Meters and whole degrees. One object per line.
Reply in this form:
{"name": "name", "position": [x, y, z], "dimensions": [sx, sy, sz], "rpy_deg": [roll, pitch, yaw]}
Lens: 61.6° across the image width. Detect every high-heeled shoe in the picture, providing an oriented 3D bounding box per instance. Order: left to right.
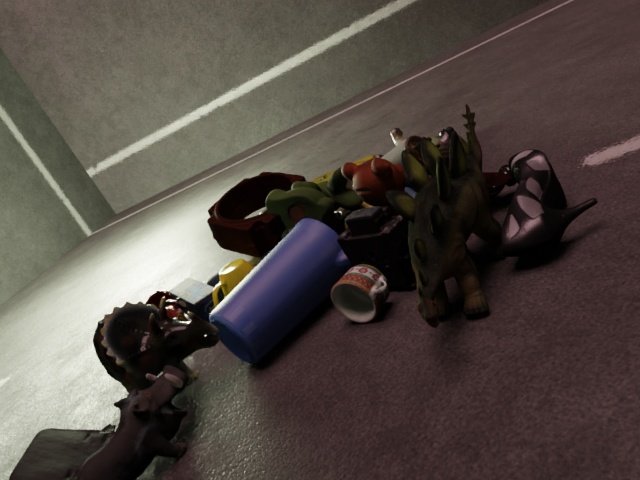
{"name": "high-heeled shoe", "position": [0.294, -0.054, 0.797], "dimensions": [0.145, 0.086, 0.249], "rpy_deg": [-29, 22, 5]}

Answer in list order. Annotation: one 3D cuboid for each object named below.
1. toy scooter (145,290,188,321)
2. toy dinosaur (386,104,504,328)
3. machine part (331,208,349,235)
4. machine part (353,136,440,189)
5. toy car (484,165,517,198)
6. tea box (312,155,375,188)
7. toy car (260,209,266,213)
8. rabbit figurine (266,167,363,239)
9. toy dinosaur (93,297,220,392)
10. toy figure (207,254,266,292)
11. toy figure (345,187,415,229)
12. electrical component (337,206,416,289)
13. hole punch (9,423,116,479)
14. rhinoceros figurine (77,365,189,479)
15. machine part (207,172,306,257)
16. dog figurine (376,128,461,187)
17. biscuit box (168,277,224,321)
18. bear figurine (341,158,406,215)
{"name": "toy scooter", "position": [-0.320, 0.158, 1.096], "dimensions": [0.184, 0.075, 0.135], "rpy_deg": [-16, 49, 45]}
{"name": "toy dinosaur", "position": [0.191, -0.050, 0.760], "dimensions": [0.105, 0.198, 0.471], "rpy_deg": [-14, 26, 30]}
{"name": "machine part", "position": [-0.002, -0.003, 1.132], "dimensions": [0.179, 0.056, 0.179], "rpy_deg": [-26, 18, 9]}
{"name": "machine part", "position": [0.143, -0.130, 1.053], "dimensions": [0.243, 0.079, 0.079], "rpy_deg": [-35, 8, 49]}
{"name": "toy car", "position": [0.275, -0.096, 0.976], "dimensions": [0.089, 0.053, 0.202], "rpy_deg": [-27, 14, -13]}
{"name": "tea box", "position": [0.069, -0.121, 1.267], "dimensions": [0.170, 0.098, 0.068], "rpy_deg": [-18, 22, 26]}
{"name": "toy car", "position": [-0.104, -0.029, 1.271], "dimensions": [0.109, 0.102, 0.162], "rpy_deg": [-28, 17, 8]}
{"name": "rabbit figurine", "position": [-0.003, -0.080, 1.046], "dimensions": [0.159, 0.121, 0.170], "rpy_deg": [-28, 8, 30]}
{"name": "toy dinosaur", "position": [-0.320, 0.179, 0.912], "dimensions": [0.405, 0.192, 0.131], "rpy_deg": [-4, 29, 49]}
{"name": "toy figure", "position": [-0.174, 0.070, 1.183], "dimensions": [0.154, 0.064, 0.057], "rpy_deg": [-31, -17, -18]}
{"name": "toy figure", "position": [0.129, -0.050, 1.026], "dimensions": [0.180, 0.082, 0.089], "rpy_deg": [-13, 25, 32]}
{"name": "electrical component", "position": [0.095, 0.011, 0.836], "dimensions": [0.115, 0.134, 0.058], "rpy_deg": [-12, 25, 47]}
{"name": "hole punch", "position": [-0.354, 0.334, 0.757], "dimensions": [0.116, 0.092, 0.142], "rpy_deg": [1, 17, -2]}
{"name": "rhinoceros figurine", "position": [-0.243, 0.259, 0.724], "dimensions": [0.073, 0.112, 0.190], "rpy_deg": [-12, 33, 46]}
{"name": "machine part", "position": [-0.126, -0.063, 1.158], "dimensions": [0.201, 0.087, 0.201], "rpy_deg": [12, 47, 39]}
{"name": "dog figurine", "position": [0.202, -0.142, 1.094], "dimensions": [0.121, 0.172, 0.191], "rpy_deg": [11, 11, -21]}
{"name": "biscuit box", "position": [-0.259, 0.130, 1.146], "dimensions": [0.059, 0.062, 0.203], "rpy_deg": [-37, 21, -23]}
{"name": "bear figurine", "position": [0.133, -0.066, 0.884], "dimensions": [0.132, 0.195, 0.120], "rpy_deg": [-40, 18, -31]}
